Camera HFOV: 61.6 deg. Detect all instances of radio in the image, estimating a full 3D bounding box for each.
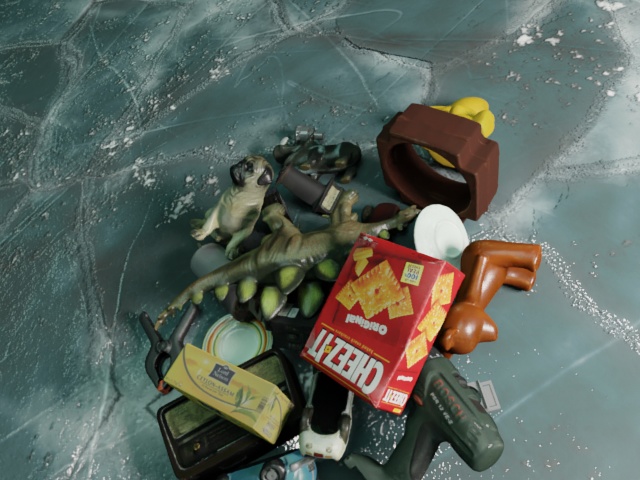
[{"bbox_3d":[-0.135,0.286,0.865,0.230,0.073,0.131,-28,54,-1],"label":"radio"}]

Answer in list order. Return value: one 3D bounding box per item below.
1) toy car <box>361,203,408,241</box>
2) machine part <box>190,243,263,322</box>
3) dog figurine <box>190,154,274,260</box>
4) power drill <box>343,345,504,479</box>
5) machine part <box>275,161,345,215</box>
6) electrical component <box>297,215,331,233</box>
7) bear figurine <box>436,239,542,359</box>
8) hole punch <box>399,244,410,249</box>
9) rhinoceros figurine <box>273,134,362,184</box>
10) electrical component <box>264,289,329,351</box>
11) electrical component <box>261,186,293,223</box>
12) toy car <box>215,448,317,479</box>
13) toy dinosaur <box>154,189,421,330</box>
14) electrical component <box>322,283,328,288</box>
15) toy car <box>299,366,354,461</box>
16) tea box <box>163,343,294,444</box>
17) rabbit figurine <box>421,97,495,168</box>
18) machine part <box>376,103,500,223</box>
[{"bbox_3d":[0.096,0.014,0.981,0.089,0.053,0.202,9,57,28],"label":"toy car"},{"bbox_3d":[-0.171,0.077,1.002,0.079,0.079,0.243,-43,49,-12],"label":"machine part"},{"bbox_3d":[-0.151,-0.075,1.035,0.190,0.121,0.172,-58,20,6],"label":"dog figurine"},{"bbox_3d":[0.127,0.258,0.758,0.207,0.086,0.232,-49,46,2],"label":"power drill"},{"bbox_3d":[-0.019,-0.104,1.073,0.139,0.039,0.084,28,70,-10],"label":"machine part"},{"bbox_3d":[-0.001,-0.003,1.029,0.102,0.045,0.078,-19,53,6],"label":"electrical component"},{"bbox_3d":[0.257,0.099,0.834,0.132,0.120,0.196,12,64,20],"label":"bear figurine"},{"bbox_3d":[0.130,0.089,0.880,0.092,0.142,0.116,-18,45,33],"label":"hole punch"},{"bbox_3d":[-0.010,-0.174,1.127,0.191,0.073,0.112,3,60,20],"label":"rhinoceros figurine"},{"bbox_3d":[-0.025,0.132,0.913,0.134,0.058,0.115,6,27,22],"label":"electrical component"},{"bbox_3d":[-0.095,-0.068,1.087,0.048,0.074,0.119,-25,51,2],"label":"electrical component"},{"bbox_3d":[-0.073,0.369,0.777,0.162,0.109,0.103,-24,72,13],"label":"toy car"},{"bbox_3d":[-0.049,0.032,0.902,0.472,0.104,0.199,-18,44,-1],"label":"toy dinosaur"},{"bbox_3d":[-0.032,0.066,0.997,0.094,0.021,0.063,-6,81,14],"label":"electrical component"},{"bbox_3d":[0.016,0.243,0.822,0.074,0.056,0.202,7,31,7],"label":"toy car"},{"bbox_3d":[-0.135,0.228,0.801,0.170,0.098,0.068,18,64,27],"label":"tea box"},{"bbox_3d":[0.273,-0.219,1.059,0.163,0.121,0.173,6,46,32],"label":"rabbit figurine"},{"bbox_3d":[0.209,-0.133,0.949,0.202,0.200,0.087,28,67,31],"label":"machine part"}]
